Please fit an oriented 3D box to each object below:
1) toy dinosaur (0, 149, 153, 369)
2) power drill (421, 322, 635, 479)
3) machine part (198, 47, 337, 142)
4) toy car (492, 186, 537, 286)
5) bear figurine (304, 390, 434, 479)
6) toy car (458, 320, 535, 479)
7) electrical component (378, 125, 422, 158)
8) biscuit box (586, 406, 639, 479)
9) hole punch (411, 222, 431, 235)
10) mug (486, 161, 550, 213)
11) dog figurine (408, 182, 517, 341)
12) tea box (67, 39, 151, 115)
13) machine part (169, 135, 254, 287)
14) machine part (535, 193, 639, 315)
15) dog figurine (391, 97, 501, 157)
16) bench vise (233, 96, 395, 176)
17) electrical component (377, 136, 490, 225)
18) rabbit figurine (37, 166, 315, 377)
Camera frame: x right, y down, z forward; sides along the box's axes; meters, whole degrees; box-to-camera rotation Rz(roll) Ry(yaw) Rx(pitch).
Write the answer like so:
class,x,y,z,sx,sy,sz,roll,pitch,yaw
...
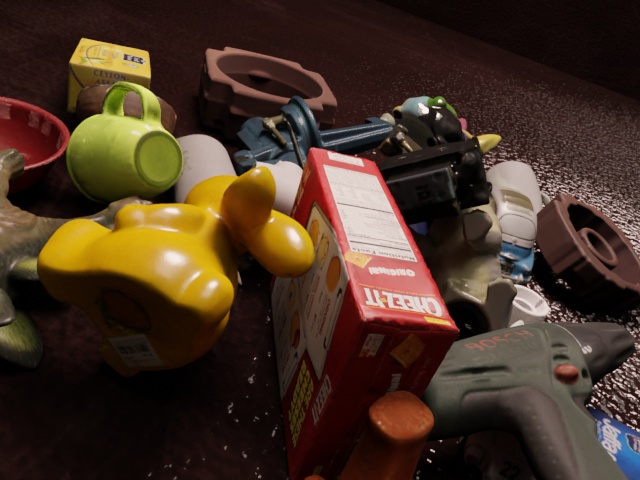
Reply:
class,x,y,z,sx,sy,sz,roll,pitch,yaw
toy dinosaur,-0.307,0.028,0.340,0.199,0.105,0.471,39,36,27
power drill,0.186,0.130,0.366,0.232,0.085,0.207,-1,35,-18
machine part,-0.087,-0.221,0.849,0.201,0.087,0.201,5,35,-19
toy car,0.231,-0.017,0.702,0.109,0.102,0.162,16,30,-4
bear figurine,-0.005,0.177,0.265,0.196,0.131,0.120,-5,41,-43
toy car,0.180,0.143,0.477,0.074,0.056,0.202,30,33,14
electrical component,0.121,-0.097,0.659,0.102,0.045,0.078,41,34,-5
biscuit box,0.196,0.209,0.383,0.059,0.062,0.203,31,34,13
hole punch,0.086,-0.028,0.657,0.116,0.092,0.142,38,33,20
mug,0.308,-0.053,0.827,0.109,0.080,0.107,20,45,-13
dog figurine,0.164,0.028,0.591,0.121,0.172,0.190,2,11,27
tea box,-0.285,-0.219,0.735,0.098,0.068,0.170,4,27,-22
machine part,-0.119,-0.041,0.571,0.079,0.079,0.243,3,37,-25
machine part,0.366,0.018,0.728,0.179,0.056,0.179,24,40,-22
dog figurine,0.198,-0.155,0.829,0.109,0.191,0.219,32,49,29
bench vise,0.000,-0.119,0.691,0.241,0.128,0.224,-17,23,-17
electrical component,0.105,-0.057,0.526,0.115,0.058,0.134,-14,11,18
rabbit figurine,-0.090,-0.001,0.402,0.121,0.162,0.173,58,31,-19
